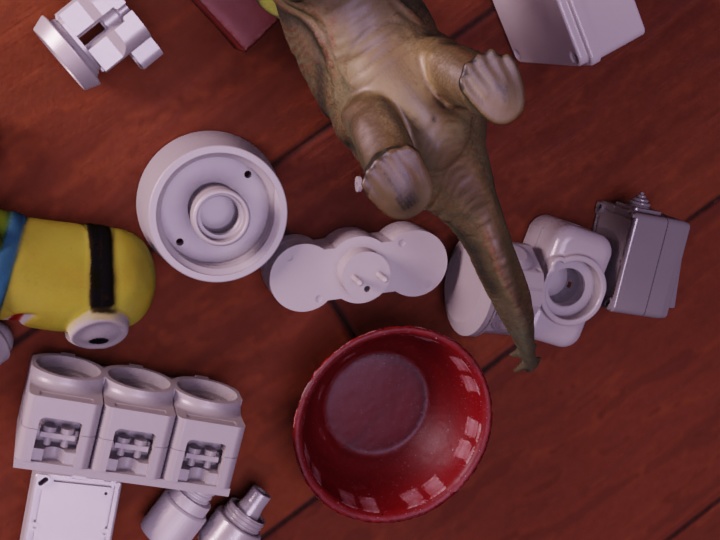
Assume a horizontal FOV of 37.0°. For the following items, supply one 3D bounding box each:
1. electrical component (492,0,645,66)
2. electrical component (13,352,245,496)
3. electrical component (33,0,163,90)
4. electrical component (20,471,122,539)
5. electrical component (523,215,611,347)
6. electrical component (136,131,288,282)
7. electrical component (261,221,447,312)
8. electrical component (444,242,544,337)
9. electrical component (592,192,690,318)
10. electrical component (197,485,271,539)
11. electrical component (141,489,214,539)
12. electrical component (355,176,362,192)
[{"bbox_3d":[0.140,-0.207,0.776,0.056,0.109,0.108,-30,110,-10],"label":"electrical component"},{"bbox_3d":[-0.166,0.107,0.776,0.150,0.089,0.061,12,100,-18],"label":"electrical component"},{"bbox_3d":[-0.181,-0.159,0.724,0.057,0.058,0.078,-41,111,-6],"label":"electrical component"},{"bbox_3d":[-0.216,0.177,0.799,0.062,0.061,0.096,10,93,-18],"label":"electrical component"},{"bbox_3d":[0.158,0.010,0.861,0.054,0.059,0.095,17,98,-19],"label":"electrical component"},{"bbox_3d":[-0.104,-0.043,0.773,0.108,0.060,0.108,-4,104,-15],"label":"electrical component"},{"bbox_3d":[0.000,0.000,0.806,0.138,0.074,0.052,-7,105,-14],"label":"electrical component"},{"bbox_3d":[0.102,0.013,0.836,0.051,0.080,0.080,6,102,-22],"label":"electrical component"},{"bbox_3d":[0.226,-0.015,0.873,0.061,0.062,0.096,8,101,-18],"label":"electrical component"},{"bbox_3d":[-0.095,0.198,0.844,0.043,0.043,0.062,36,90,-21],"label":"electrical component"},{"bbox_3d":[-0.135,0.182,0.830,0.040,0.040,0.078,37,91,-21],"label":"electrical component"},{"bbox_3d":[0.035,-0.066,0.817,0.078,0.040,0.040,-2,104,-16],"label":"electrical component"}]
